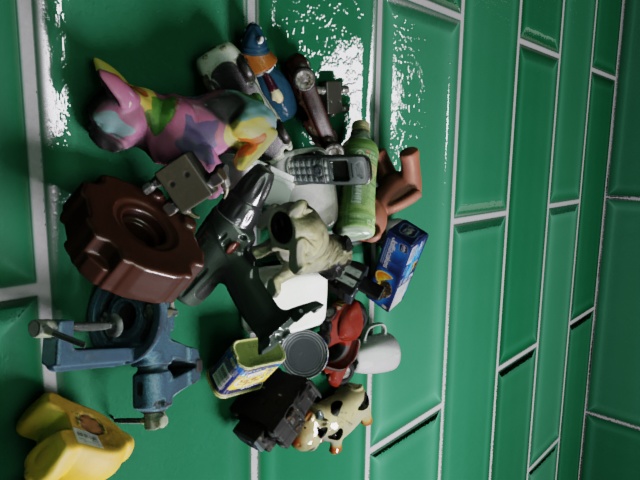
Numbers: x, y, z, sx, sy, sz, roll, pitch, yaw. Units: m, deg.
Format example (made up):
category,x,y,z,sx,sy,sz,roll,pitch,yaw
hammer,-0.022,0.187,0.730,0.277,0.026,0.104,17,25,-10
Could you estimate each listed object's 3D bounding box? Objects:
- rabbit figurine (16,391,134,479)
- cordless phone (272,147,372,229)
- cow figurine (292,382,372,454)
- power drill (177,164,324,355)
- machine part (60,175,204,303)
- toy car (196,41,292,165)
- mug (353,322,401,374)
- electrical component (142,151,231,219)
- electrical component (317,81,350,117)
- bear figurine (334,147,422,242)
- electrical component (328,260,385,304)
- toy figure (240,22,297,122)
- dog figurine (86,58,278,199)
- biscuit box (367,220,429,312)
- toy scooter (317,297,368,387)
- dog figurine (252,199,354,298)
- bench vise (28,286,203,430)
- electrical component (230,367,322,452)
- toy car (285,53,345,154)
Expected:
category,x,y,z,sx,sy,sz,roll,pitch,yaw
rabbit figurine,-0.323,0.294,0.656,0.173,0.122,0.162,-53,142,-9
cordless phone,0.014,-0.081,0.886,0.089,0.184,0.146,-29,117,-46
cow figurine,0.020,0.340,1.038,0.195,0.086,0.127,-24,120,-40
power drill,-0.091,0.039,0.744,0.232,0.207,0.086,-45,174,15
machine part,-0.224,-0.004,0.658,0.056,0.179,0.179,-45,142,22
toy car,-0.110,-0.198,0.813,0.073,0.056,0.201,-31,127,1
mug,0.105,0.228,1.115,0.107,0.081,0.109,-6,107,-38
electrical component,-0.163,-0.068,0.679,0.078,0.102,0.045,52,20,-8
electrical component,0.020,-0.258,0.982,0.094,0.021,0.063,-16,109,-46
bear figurine,0.110,-0.085,1.044,0.196,0.120,0.131,-34,117,-33
electrical component,0.062,0.078,1.011,0.075,0.119,0.047,-61,170,-24
toy figure,-0.084,-0.259,0.838,0.058,0.064,0.154,-43,127,-21
dog figurine,-0.185,-0.163,0.695,0.191,0.109,0.219,-44,129,4
biscuit box,0.153,0.054,1.087,0.059,0.063,0.202,-34,149,-38
toy scooter,0.023,0.197,1.026,0.135,0.075,0.183,2,100,-46
dog figurine,-0.005,-0.004,0.862,0.190,0.172,0.121,-13,66,-42
bench vise,-0.250,0.132,0.666,0.240,0.129,0.223,19,74,-65
electrical component,-0.080,0.282,0.895,0.134,0.115,0.058,-51,128,-31
toy car,-0.009,-0.217,0.915,0.053,0.089,0.201,-22,123,2
